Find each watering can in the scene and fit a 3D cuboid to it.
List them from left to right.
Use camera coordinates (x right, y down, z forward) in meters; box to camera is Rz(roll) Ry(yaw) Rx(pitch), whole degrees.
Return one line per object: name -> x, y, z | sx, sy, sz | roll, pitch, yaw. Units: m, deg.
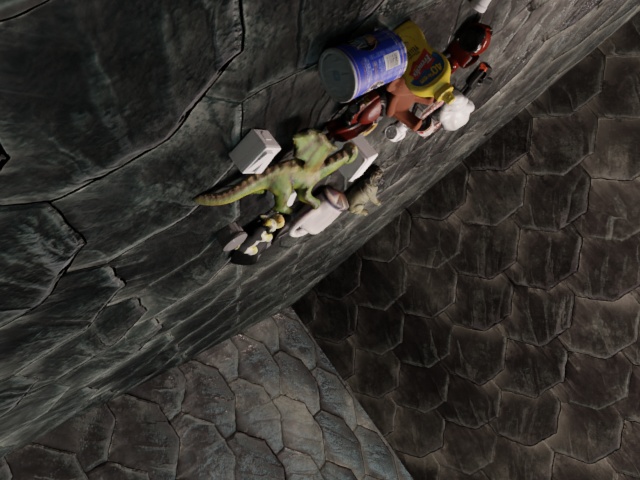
watering can -> 0.006, -0.092, 1.819 | 0.222, 0.105, 0.349 | -41, 170, 18

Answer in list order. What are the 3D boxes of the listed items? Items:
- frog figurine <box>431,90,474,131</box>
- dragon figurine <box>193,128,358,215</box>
frog figurine -> 0.466, -0.447, 1.759 | 0.138, 0.123, 0.158 | -15, 177, -11
dragon figurine -> -0.073, -0.173, 1.191 | 0.413, 0.124, 0.237 | -11, 146, -38
